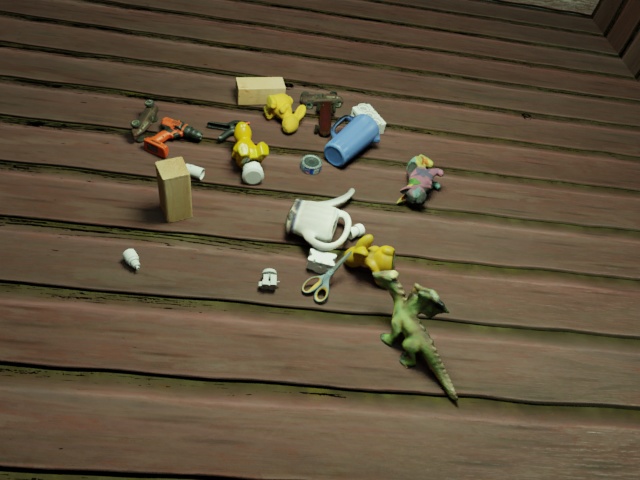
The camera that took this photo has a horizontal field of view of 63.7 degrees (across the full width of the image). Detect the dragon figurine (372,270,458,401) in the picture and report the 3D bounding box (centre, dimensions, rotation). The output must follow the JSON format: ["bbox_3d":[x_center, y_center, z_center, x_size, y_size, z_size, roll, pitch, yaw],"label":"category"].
[{"bbox_3d":[0.294,0.246,1.494,0.123,0.237,0.416,-23,55,-34],"label":"dragon figurine"}]

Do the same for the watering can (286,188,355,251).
[{"bbox_3d":[0.006,-0.092,1.820,0.224,0.101,0.356,14,42,3],"label":"watering can"}]
